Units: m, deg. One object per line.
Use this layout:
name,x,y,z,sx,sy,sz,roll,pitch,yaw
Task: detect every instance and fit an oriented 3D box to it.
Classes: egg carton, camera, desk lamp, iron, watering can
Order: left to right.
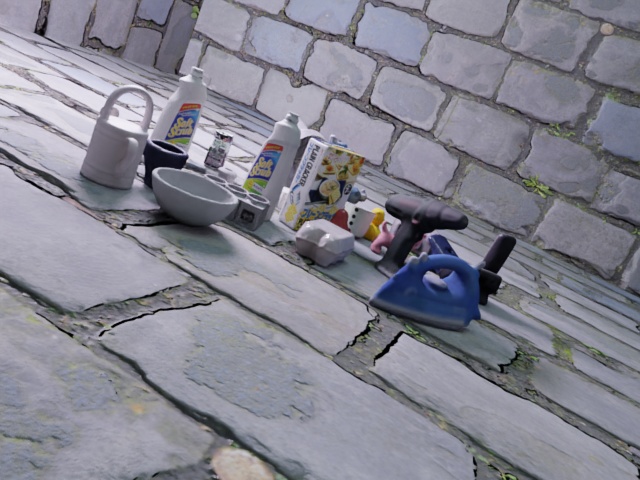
watering can,-0.389,-0.209,1.107,0.172,0.194,0.101,30,16,23
desk lamp,-0.081,-0.247,1.695,0.118,0.213,0.202,14,17,-33
egg carton,0.011,0.004,1.233,0.107,0.069,0.151,28,15,15
camera,0.294,-0.021,1.713,0.143,0.101,0.137,29,15,18
iron,0.223,0.085,1.136,0.259,0.141,0.118,14,17,-35

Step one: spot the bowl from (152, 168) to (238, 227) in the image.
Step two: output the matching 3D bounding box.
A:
bowl,-0.245,-0.072,1.088,0.167,0.075,0.167,22,14,-6

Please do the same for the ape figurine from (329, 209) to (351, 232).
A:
ape figurine,0.043,-0.030,1.362,0.077,0.092,0.076,25,14,4

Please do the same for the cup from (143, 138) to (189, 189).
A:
cup,-0.344,-0.157,1.194,0.118,0.095,0.091,22,14,-8

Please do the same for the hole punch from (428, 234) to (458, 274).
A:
hole punch,0.340,0.043,1.575,0.100,0.091,0.109,33,17,32

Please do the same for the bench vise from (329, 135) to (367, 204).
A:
bench vise,0.044,-0.183,1.656,0.208,0.220,0.121,13,18,-37

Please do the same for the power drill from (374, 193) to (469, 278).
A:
power drill,0.216,-0.004,1.310,0.076,0.208,0.228,12,19,-40

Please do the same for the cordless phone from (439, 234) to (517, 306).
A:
cordless phone,0.399,0.055,1.437,0.148,0.185,0.094,19,15,-19

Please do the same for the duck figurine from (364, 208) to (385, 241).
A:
duck figurine,0.152,-0.048,1.614,0.077,0.086,0.105,26,14,7

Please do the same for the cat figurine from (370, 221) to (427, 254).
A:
cat figurine,0.210,-0.006,1.489,0.128,0.118,0.067,23,14,-2
